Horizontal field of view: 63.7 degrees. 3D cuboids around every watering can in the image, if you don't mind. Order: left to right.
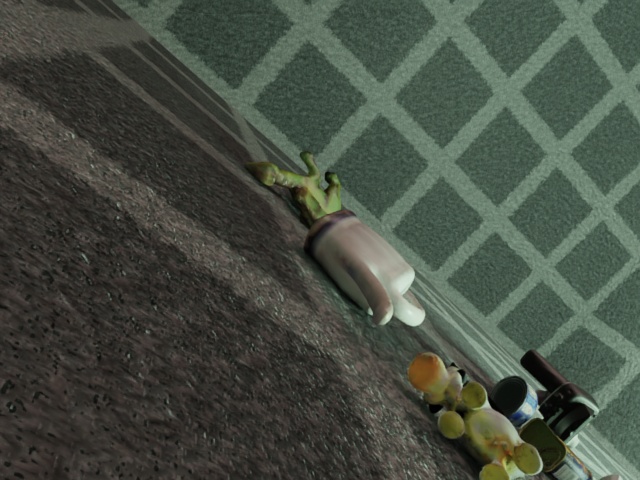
[{"bbox_3d":[0.067,0.044,0.779,0.226,0.103,0.346,44,7,17],"label":"watering can"}]

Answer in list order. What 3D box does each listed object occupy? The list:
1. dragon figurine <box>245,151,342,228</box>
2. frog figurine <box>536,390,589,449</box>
[{"bbox_3d":[0.004,-0.059,1.176,0.407,0.120,0.248,39,25,-15],"label":"dragon figurine"},{"bbox_3d":[0.552,0.435,1.231,0.139,0.124,0.155,37,-33,32],"label":"frog figurine"}]
